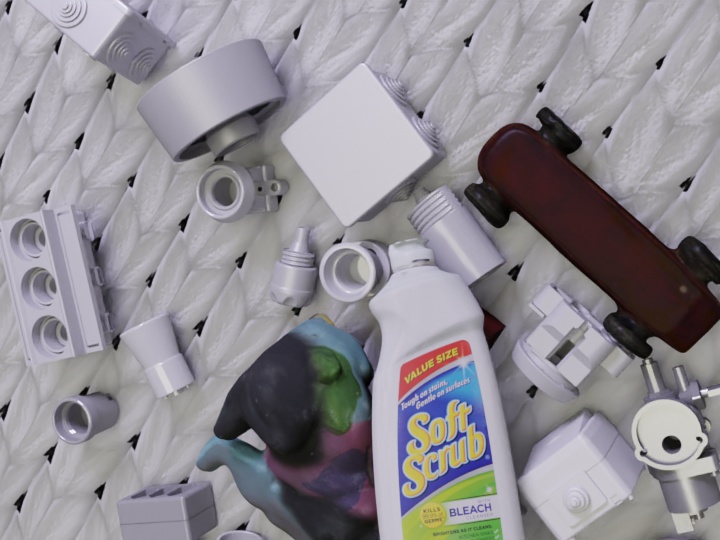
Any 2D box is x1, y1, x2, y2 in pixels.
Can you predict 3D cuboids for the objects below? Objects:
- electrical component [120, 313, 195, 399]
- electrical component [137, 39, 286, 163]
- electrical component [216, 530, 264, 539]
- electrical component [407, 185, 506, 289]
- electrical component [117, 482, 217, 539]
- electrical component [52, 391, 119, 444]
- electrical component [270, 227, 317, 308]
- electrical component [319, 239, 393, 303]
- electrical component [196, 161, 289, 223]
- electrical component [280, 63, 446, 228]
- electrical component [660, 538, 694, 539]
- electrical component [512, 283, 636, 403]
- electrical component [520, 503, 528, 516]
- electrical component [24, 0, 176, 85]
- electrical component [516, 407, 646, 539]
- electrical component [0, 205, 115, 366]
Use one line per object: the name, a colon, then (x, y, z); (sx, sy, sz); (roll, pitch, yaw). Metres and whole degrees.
electrical component: (-0.165, 0.074, 0.891); (0.044, 0.044, 0.065); (-26, 90, 21)
electrical component: (-0.107, -0.121, 0.819); (0.108, 0.108, 0.060); (-29, 90, 21)
electrical component: (-0.100, 0.243, 0.882); (0.040, 0.040, 0.046); (10, 103, 20)
electrical component: (0.066, -0.026, 0.792); (0.043, 0.043, 0.081); (-38, 81, 20)
electrical component: (-0.158, 0.222, 0.897); (0.066, 0.047, 0.076); (-9, 92, 21)
electrical component: (-0.233, 0.124, 0.918); (0.040, 0.046, 0.040); (2, 95, 21)
electrical component: (-0.050, -0.003, 0.843); (0.035, 0.035, 0.061); (13, 97, 19)
electrical component: (0.000, 0.000, 0.813); (0.045, 0.055, 0.045); (2, 96, 21)
electrical component: (-0.097, -0.062, 0.845); (0.066, 0.055, 0.048); (-6, 93, 21)
electrical component: (0.004, -0.092, 0.807); (0.100, 0.048, 0.099); (-39, 80, 19)
electrical component: (0.214, 0.211, 0.758); (0.062, 0.043, 0.043); (-3, 94, 22)
electrical component: (0.145, 0.056, 0.762); (0.078, 0.058, 0.057); (43, 104, 12)
electrical component: (0.088, 0.168, 0.804); (0.044, 0.044, 0.065); (-45, 74, 18)
electrical component: (-0.207, -0.198, 0.853); (0.100, 0.100, 0.048); (40, 94, 13)
electrical component: (0.151, 0.141, 0.746); (0.062, 0.096, 0.061); (-42, 80, 19)
electrical component: (-0.253, 0.013, 0.907); (0.079, 0.063, 0.121); (-13, 90, 21)
